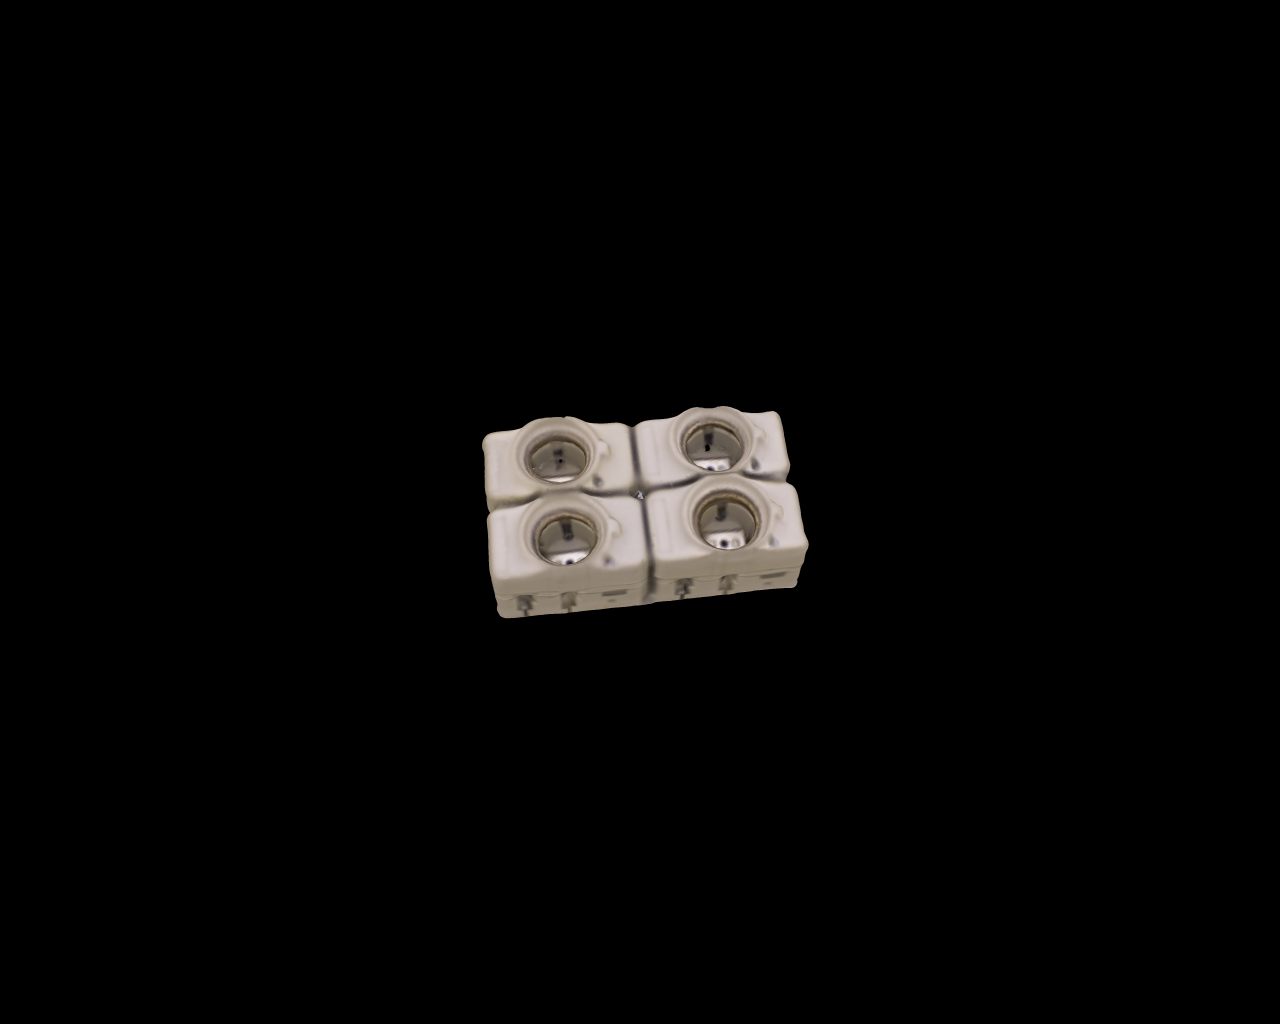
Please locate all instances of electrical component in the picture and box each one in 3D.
[{"bbox_3d":[0.001,-0.003,0.650,0.186,0.105,0.060,-5,-31,-3],"label":"electrical component"}]
